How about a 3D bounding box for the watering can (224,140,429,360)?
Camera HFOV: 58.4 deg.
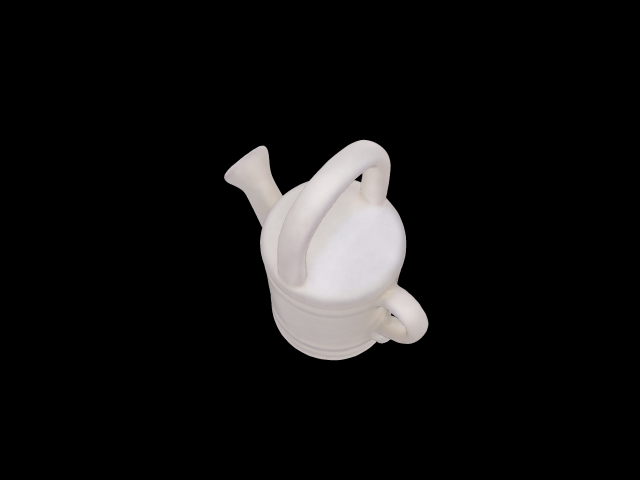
[{"bbox_3d":[0.002,0.003,0.399,0.172,0.194,0.101,20,62,11],"label":"watering can"}]
